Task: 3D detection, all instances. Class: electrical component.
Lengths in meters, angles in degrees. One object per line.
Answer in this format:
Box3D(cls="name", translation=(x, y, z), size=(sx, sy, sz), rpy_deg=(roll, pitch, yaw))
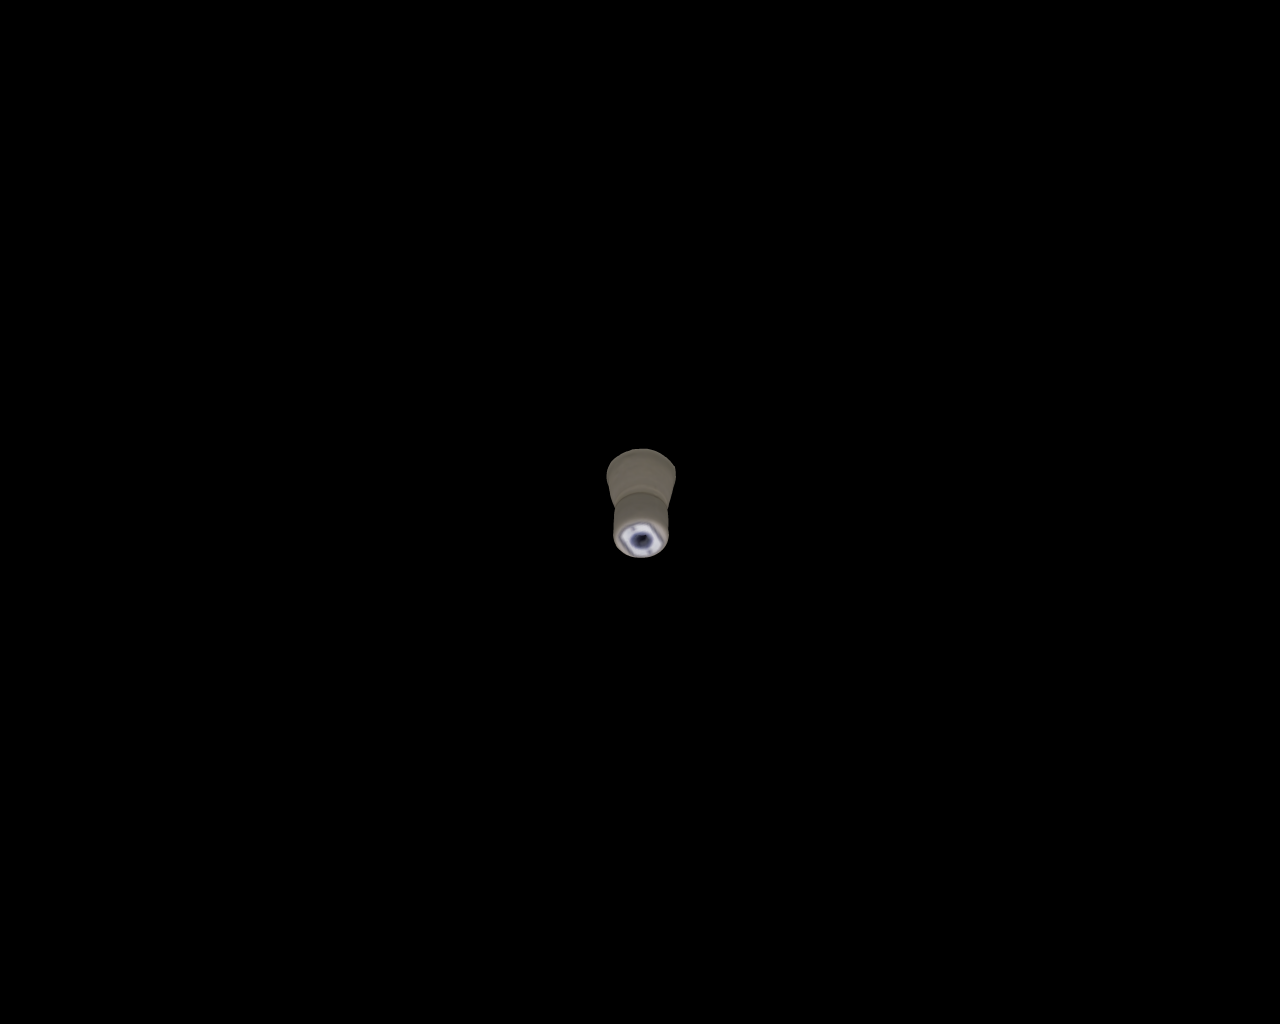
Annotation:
Box3D(cls="electrical component", translation=(0.001, -0.003, 0.650), size=(0.044, 0.044, 0.065), rpy_deg=(0, 40, 0))
